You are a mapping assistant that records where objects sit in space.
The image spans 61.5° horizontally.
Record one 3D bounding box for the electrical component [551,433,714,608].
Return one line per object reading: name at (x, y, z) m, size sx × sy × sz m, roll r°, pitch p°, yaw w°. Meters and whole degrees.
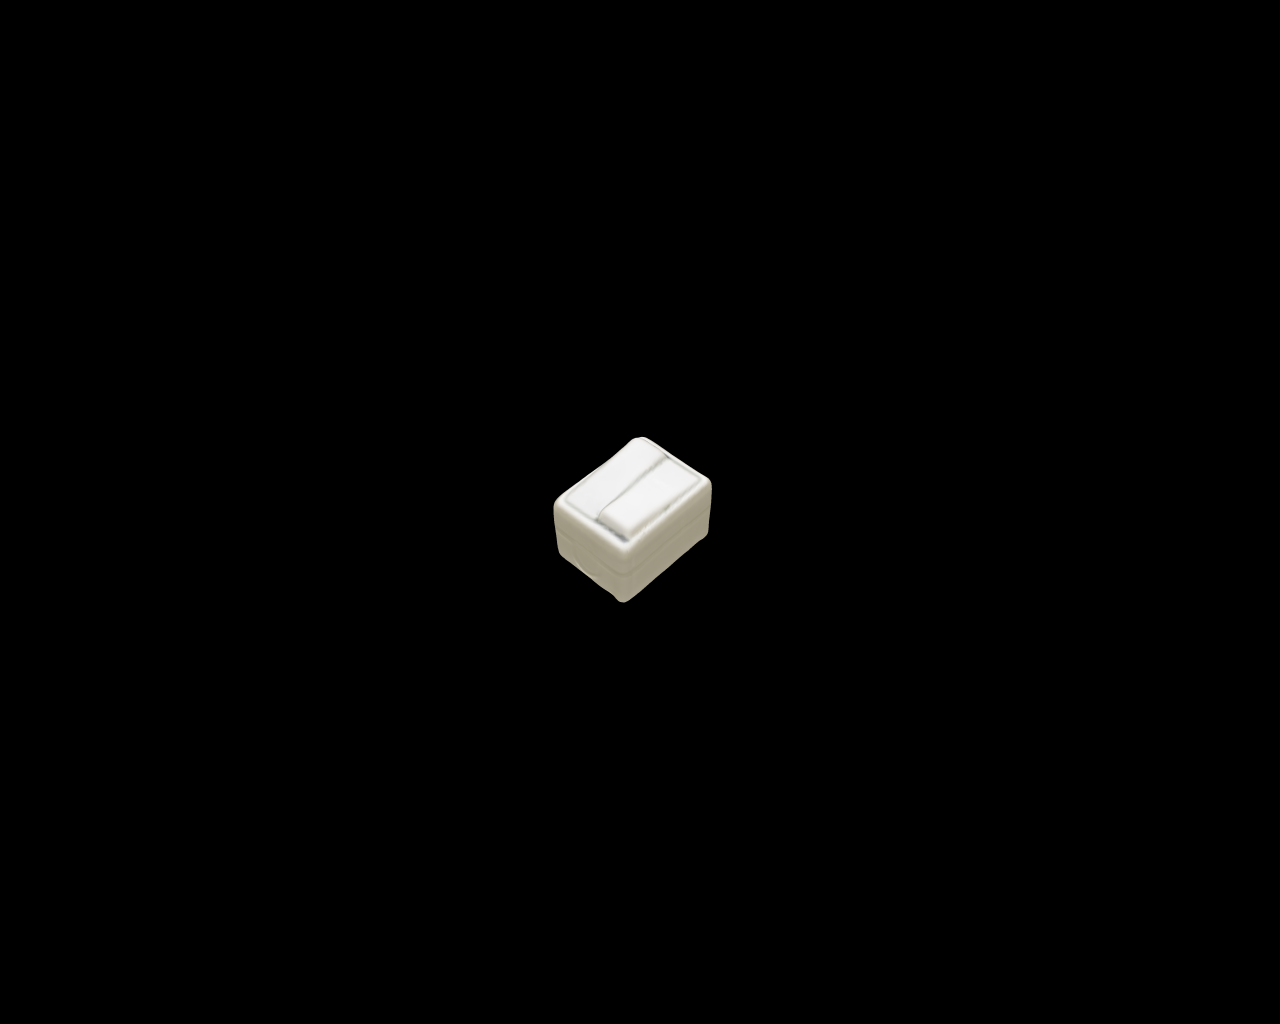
electrical component at (0.001, -0.003, 0.650) m, size 0.062 × 0.061 × 0.096 m, roll 36°, pitch 58°, yaw 27°
